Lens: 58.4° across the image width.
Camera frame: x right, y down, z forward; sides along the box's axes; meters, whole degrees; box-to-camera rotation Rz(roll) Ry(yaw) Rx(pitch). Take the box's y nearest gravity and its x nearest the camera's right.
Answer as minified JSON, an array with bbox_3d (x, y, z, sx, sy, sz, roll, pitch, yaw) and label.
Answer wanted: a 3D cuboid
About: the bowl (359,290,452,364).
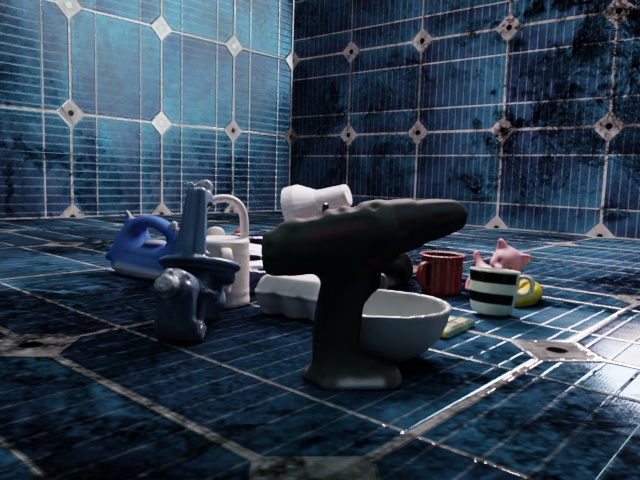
[{"bbox_3d":[0.083,0.114,0.736,0.167,0.075,0.167,2,6,0],"label":"bowl"}]

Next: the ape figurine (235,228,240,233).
[{"bbox_3d":[-0.207,0.013,1.513,0.075,0.092,0.078,7,8,38],"label":"ape figurine"}]

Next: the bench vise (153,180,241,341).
[{"bbox_3d":[-0.172,0.024,0.823,0.121,0.220,0.207,0,6,-11],"label":"bench vise"}]

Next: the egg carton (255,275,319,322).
[{"bbox_3d":[-0.027,0.090,0.951,0.149,0.069,0.107,5,7,28],"label":"egg carton"}]

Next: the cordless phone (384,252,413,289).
[{"bbox_3d":[0.130,0.005,1.250,0.147,0.185,0.094,4,7,22],"label":"cordless phone"}]

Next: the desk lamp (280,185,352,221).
[{"bbox_3d":[0.003,-0.035,1.453,0.202,0.213,0.118,4,7,18],"label":"desk lamp"}]

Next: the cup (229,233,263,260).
[{"bbox_3d":[-0.170,0.036,1.299,0.091,0.095,0.118,5,7,26],"label":"cup"}]

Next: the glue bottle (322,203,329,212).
[{"bbox_3d":[0.012,0.005,1.274,0.078,0.173,0.037,1,6,-11],"label":"glue bottle"}]

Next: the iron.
[{"bbox_3d":[-0.354,0.011,1.254,0.257,0.141,0.119,6,8,34],"label":"iron"}]

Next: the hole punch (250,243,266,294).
[{"bbox_3d":[-0.138,0.056,1.141,0.109,0.091,0.100,-2,7,-30],"label":"hole punch"}]

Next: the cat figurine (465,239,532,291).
[{"bbox_3d":[0.364,0.054,1.175,0.067,0.118,0.127,-3,8,-36],"label":"cat figurine"}]

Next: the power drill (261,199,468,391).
[{"bbox_3d":[0.049,0.056,0.643,0.229,0.208,0.075,1,6,-6],"label":"power drill"}]

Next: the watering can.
[{"bbox_3d":[-0.178,0.016,1.017,0.101,0.194,0.172,-3,8,-40],"label":"watering can"}]
